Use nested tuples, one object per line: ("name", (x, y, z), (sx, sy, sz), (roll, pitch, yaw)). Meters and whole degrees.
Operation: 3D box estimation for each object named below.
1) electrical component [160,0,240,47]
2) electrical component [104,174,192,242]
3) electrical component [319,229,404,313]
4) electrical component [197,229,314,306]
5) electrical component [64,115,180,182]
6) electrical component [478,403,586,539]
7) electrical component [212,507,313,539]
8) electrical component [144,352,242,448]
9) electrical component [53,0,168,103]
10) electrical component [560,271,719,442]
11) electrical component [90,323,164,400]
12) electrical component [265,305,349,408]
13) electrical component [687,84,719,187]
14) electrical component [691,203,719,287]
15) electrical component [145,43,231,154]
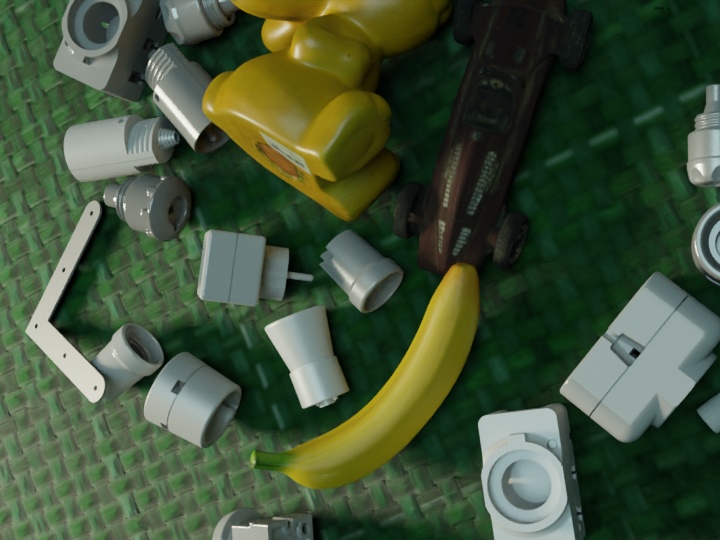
("electrical component", (-0.109, -0.189, 0.775), (0.062, 0.043, 0.043), (-16, 82, 16))
("electrical component", (-0.158, -0.049, 0.784), (0.062, 0.048, 0.048), (14, 92, 26))
("electrical component", (0.000, 0.000, 0.730), (0.046, 0.040, 0.040), (44, 101, 21))
("electrical component", (-0.071, 0.001, 0.745), (0.077, 0.066, 0.047), (8, 90, -10))
("electrical component", (-0.171, -0.091, 0.790), (0.081, 0.043, 0.043), (-7, 85, 18))
("electrical component", (0.108, 0.132, 0.677), (0.050, 0.056, 0.089), (-9, 84, 18))
("electrical component", (-0.067, 0.187, 0.733), (0.055, 0.066, 0.048), (-7, 84, 38))
("electrical component", (-0.116, 0.093, 0.757), (0.047, 0.055, 0.055), (28, 96, 14))
("electrical component", (-0.180, -0.177, 0.792), (0.050, 0.056, 0.089), (26, 96, 18))
("electrical component", (0.177, 0.056, 0.658), (0.059, 0.054, 0.095), (40, 100, 16))
("electrical component", (-0.173, 0.068, 0.785), (0.046, 0.040, 0.040), (-40, 76, 18))
("electrical component", (-0.034, 0.062, 0.737), (0.044, 0.044, 0.065), (-23, 85, 16))
("electrical component", (0.219, -0.083, 0.662), (0.035, 0.035, 0.061), (-1, 85, 19))
("electrical component", (0.228, -0.016, 0.648), (0.055, 0.047, 0.055), (-1, 87, 19))
("electrical component", (-0.126, -0.128, 0.777), (0.043, 0.043, 0.081), (-44, 75, 12))
